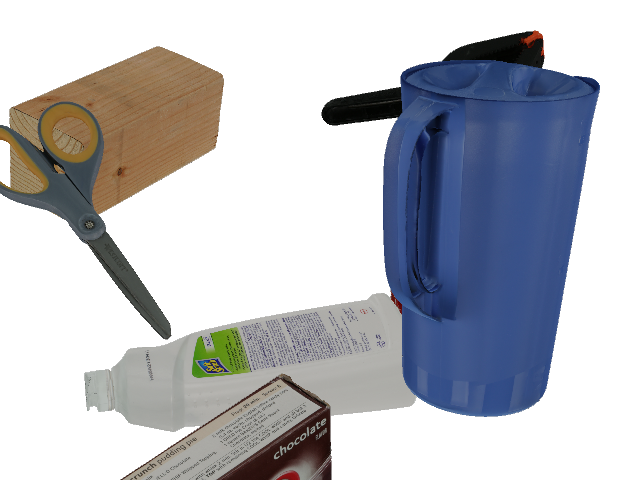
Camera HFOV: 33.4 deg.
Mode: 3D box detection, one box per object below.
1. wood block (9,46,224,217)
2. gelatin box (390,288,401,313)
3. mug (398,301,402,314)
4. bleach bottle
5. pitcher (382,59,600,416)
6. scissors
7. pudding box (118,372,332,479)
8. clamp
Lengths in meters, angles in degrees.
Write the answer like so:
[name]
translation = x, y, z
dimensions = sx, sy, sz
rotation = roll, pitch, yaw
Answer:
[wood block]
translation = -0.193, -0.107, 1.034
dimensions = 0.090, 0.091, 0.205
rotation = 26, 36, 21
[gelatin box]
translation = 0.125, 0.069, 1.365
dimensions = 0.073, 0.089, 0.030
rotation = 20, 34, 37
[mug]
translation = 0.131, 0.099, 1.078
dimensions = 0.093, 0.081, 0.117
rotation = -16, 38, -15
[bleach bottle]
translation = -0.055, 0.098, 0.829
dimensions = 0.250, 0.068, 0.103
rotation = -5, 29, -14
[pitcher]
translation = 0.110, 0.000, 0.753
dimensions = 0.149, 0.243, 0.145
rotation = 1, 20, -3
[scissors]
translation = -0.149, -0.025, 0.729
dimensions = 0.202, 0.096, 0.016
rotation = 36, -26, 13
[pudding box]
translation = -0.045, 0.127, 0.495
dimensions = 0.039, 0.090, 0.113
rotation = 30, 47, 34
[clamp]
translation = 0.126, -0.120, 0.964
dimensions = 0.210, 0.165, 0.036
rotation = -29, -39, -9
